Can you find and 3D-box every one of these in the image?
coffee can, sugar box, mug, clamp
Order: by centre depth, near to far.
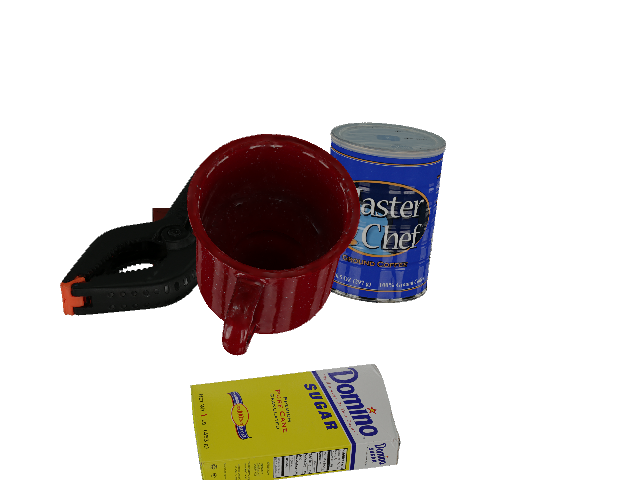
[{"bbox_3d":[-0.032,0.011,0.596,0.093,0.117,0.081,13,-32,1],"label":"mug"},{"bbox_3d":[-0.117,0.002,0.851,0.209,0.036,0.165,-21,39,-30],"label":"clamp"},{"bbox_3d":[-0.024,0.165,0.959,0.176,0.048,0.093,-8,43,-7],"label":"sugar box"},{"bbox_3d":[0.054,-0.027,0.968,0.103,0.140,0.103,5,19,-2],"label":"coffee can"}]

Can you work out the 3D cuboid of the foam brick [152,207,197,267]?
[{"bbox_3d":[-0.139,-0.002,1.129,0.078,0.051,0.053,-1,25,-11],"label":"foam brick"}]
